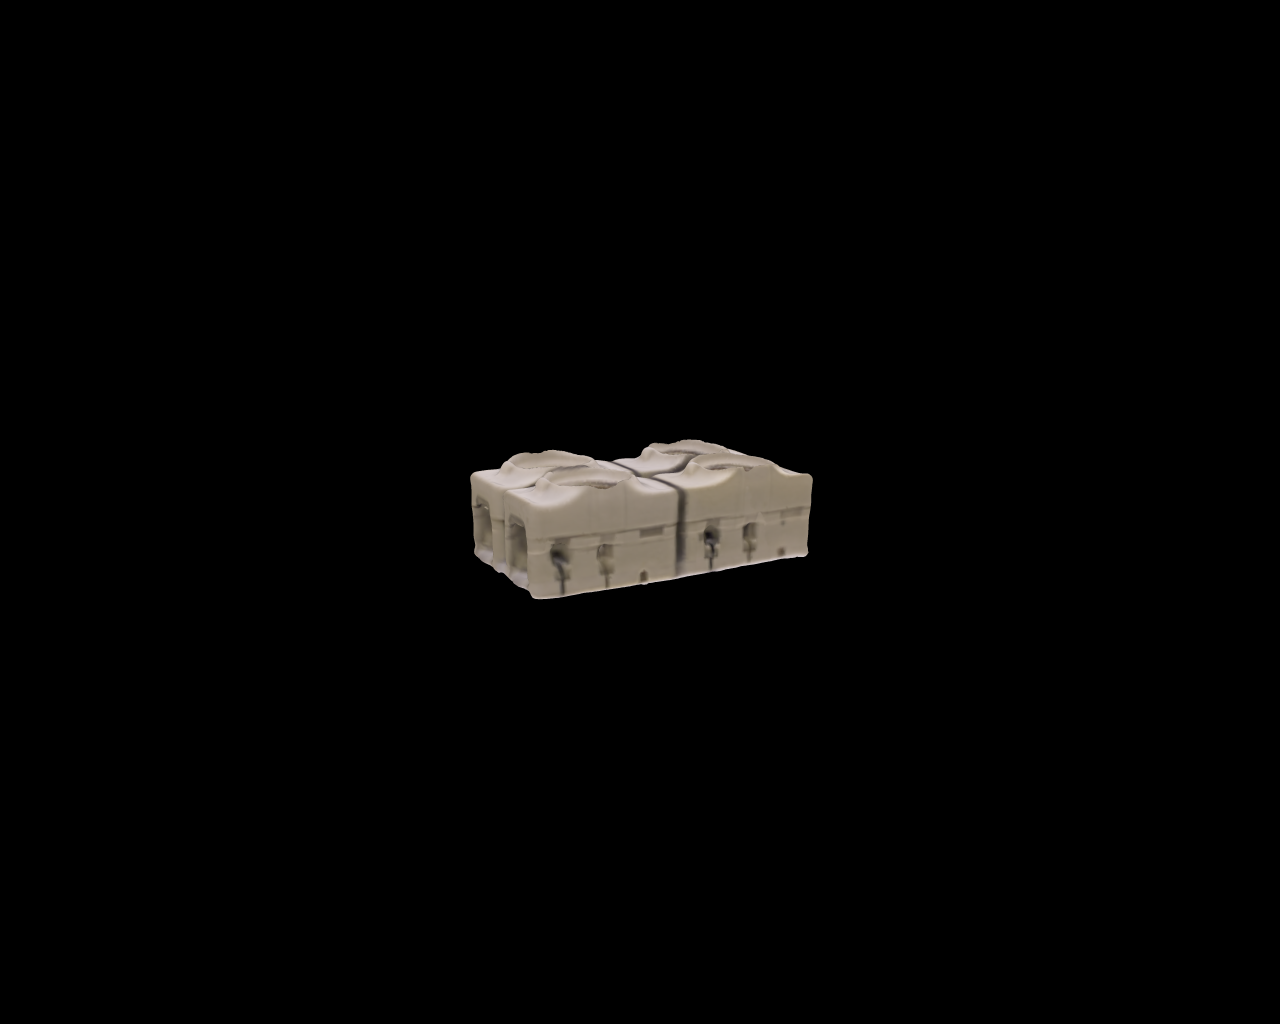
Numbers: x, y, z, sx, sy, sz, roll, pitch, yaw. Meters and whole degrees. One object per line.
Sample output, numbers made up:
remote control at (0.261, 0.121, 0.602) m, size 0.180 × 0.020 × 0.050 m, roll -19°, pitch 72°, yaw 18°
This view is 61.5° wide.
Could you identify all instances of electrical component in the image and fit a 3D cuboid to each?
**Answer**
electrical component at (0.001, -0.003, 0.650) m, size 0.186 × 0.060 × 0.105 m, roll -7°, pitch 16°, yaw -26°
